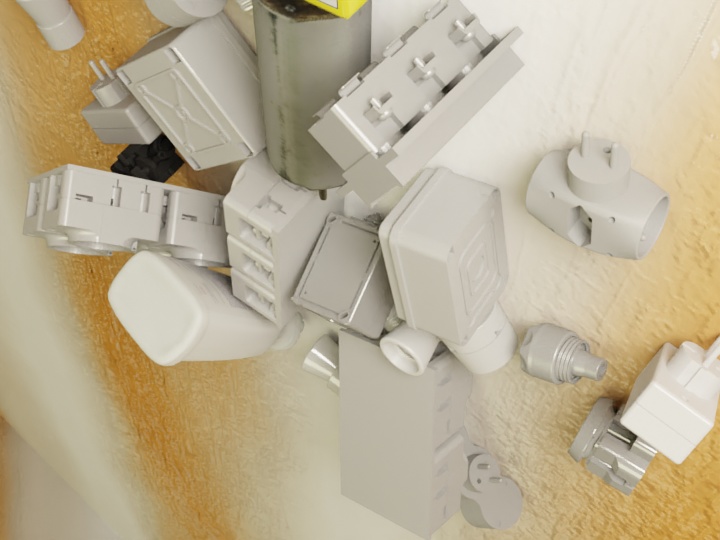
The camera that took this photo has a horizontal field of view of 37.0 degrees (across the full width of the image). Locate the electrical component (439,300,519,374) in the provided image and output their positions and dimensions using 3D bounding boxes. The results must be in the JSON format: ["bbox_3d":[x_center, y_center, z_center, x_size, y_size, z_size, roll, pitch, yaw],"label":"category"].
[{"bbox_3d":[0.094,0.050,0.856,0.055,0.055,0.047,5,140,49],"label":"electrical component"}]

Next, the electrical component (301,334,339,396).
[{"bbox_3d":[-0.025,0.098,1.095,0.055,0.045,0.045,35,153,12],"label":"electrical component"}]

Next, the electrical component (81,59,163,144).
[{"bbox_3d":[-0.214,-0.155,0.958,0.083,0.047,0.075,8,138,48],"label":"electrical component"}]

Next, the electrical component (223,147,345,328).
[{"bbox_3d":[-0.064,-0.034,0.897,0.062,0.089,0.150,33,152,16],"label":"electrical component"}]

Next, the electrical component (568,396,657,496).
[{"bbox_3d":[0.200,0.135,0.843,0.057,0.058,0.078,30,151,15],"label":"electrical component"}]

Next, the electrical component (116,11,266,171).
[{"bbox_3d":[-0.123,-0.140,0.850,0.109,0.056,0.108,-4,130,55],"label":"electrical component"}]

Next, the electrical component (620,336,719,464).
[{"bbox_3d":[0.220,0.074,0.716,0.047,0.083,0.075,36,115,9],"label":"electrical component"}]

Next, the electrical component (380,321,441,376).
[{"bbox_3d":[0.053,0.050,0.897,0.044,0.065,0.044,32,152,19],"label":"electrical component"}]

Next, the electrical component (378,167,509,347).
[{"bbox_3d":[0.062,-0.010,0.782,0.057,0.078,0.113,22,148,28],"label":"electrical component"}]

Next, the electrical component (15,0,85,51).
[{"bbox_3d":[-0.268,-0.224,0.934,0.044,0.044,0.065,23,153,32],"label":"electrical component"}]

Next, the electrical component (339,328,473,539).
[{"bbox_3d":[0.041,0.140,0.990,0.105,0.060,0.186,21,124,34],"label":"electrical component"}]

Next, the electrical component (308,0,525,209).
[{"bbox_3d":[0.032,-0.102,0.634,0.063,0.121,0.079,47,153,-7],"label":"electrical component"}]

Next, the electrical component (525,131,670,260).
[{"bbox_3d":[0.144,-0.052,0.649,0.077,0.043,0.079,26,150,27],"label":"electrical component"}]

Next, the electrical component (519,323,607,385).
[{"bbox_3d":[0.155,0.066,0.813,0.062,0.043,0.043,18,145,35],"label":"electrical component"}]

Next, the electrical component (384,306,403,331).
[{"bbox_3d":[0.028,0.033,0.928,0.062,0.043,0.043,45,153,-11],"label":"electrical component"}]

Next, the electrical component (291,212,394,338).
[{"bbox_3d":[0.000,0.000,0.877,0.062,0.096,0.061,21,175,34],"label":"electrical component"}]

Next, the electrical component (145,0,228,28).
[{"bbox_3d":[-0.137,-0.234,0.734,0.074,0.052,0.138,-1,131,53],"label":"electrical component"}]

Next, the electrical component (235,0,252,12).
[{"bbox_3d":[-0.076,-0.207,0.704,0.043,0.043,0.081,3,135,51],"label":"electrical component"}]

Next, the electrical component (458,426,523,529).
[{"bbox_3d":[0.113,0.199,1.058,0.138,0.052,0.074,49,152,-13],"label":"electrical component"}]

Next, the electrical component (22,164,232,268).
[{"bbox_3d":[-0.197,-0.042,0.976,0.186,0.060,0.105,10,171,-34],"label":"electrical component"}]
